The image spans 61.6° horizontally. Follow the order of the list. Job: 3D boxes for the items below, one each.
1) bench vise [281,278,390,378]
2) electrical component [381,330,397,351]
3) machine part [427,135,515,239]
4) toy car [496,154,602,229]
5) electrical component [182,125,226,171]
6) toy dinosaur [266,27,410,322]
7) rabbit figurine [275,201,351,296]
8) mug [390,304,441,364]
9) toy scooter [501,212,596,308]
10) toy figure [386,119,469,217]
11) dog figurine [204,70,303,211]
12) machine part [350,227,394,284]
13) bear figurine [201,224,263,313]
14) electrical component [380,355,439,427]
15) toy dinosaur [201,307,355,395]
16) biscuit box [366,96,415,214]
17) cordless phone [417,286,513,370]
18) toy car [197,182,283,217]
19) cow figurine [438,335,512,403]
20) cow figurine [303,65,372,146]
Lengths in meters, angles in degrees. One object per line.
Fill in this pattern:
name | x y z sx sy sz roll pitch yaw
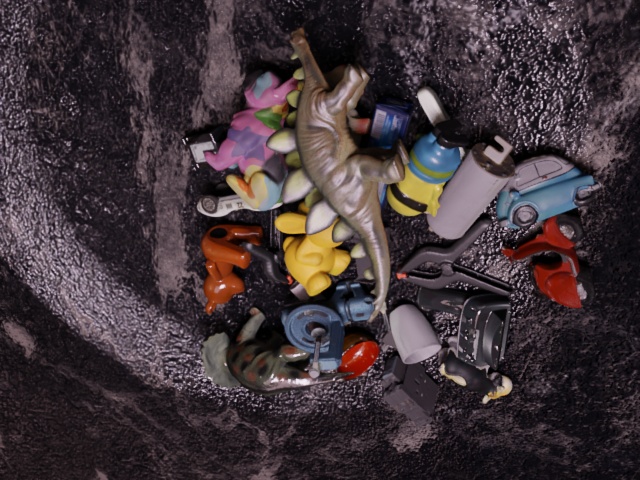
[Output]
bench vise | 0.025 0.176 1.051 0.224 0.241 0.128 -1 119 7
electrical component | 0.170 0.215 1.161 0.063 0.021 0.094 28 126 3
machine part | 0.246 -0.077 0.891 0.079 0.079 0.243 29 141 2
toy car | 0.350 -0.085 0.857 0.162 0.109 0.103 -23 92 22
electrical component | -0.202 -0.182 1.045 0.119 0.048 0.074 -9 117 25
toy dinosaur | 0.038 -0.103 0.838 0.199 0.105 0.471 -23 91 25
rabbit figurine | -0.002 -0.003 1.037 0.162 0.122 0.173 51 148 12
mug | 0.195 0.183 1.090 0.080 0.109 0.107 -52 50 42
toy scooter | 0.395 0.042 0.933 0.135 0.075 0.183 -12 112 27
toy figure | 0.170 -0.114 0.872 0.089 0.082 0.180 17 142 -1
dog figurine | -0.086 -0.182 0.931 0.191 0.108 0.219 46 106 3
machine part | 0.100 0.027 1.063 0.084 0.039 0.138 12 123 13
bear figurine | -0.194 0.067 1.155 0.132 0.120 0.195 9 125 12
electrical component | 0.191 0.316 1.159 0.134 0.115 0.058 45 123 -11
toy dinosaur | -0.125 0.273 1.176 0.405 0.192 0.131 12 142 50
biscuit box | 0.109 -0.144 0.937 0.059 0.063 0.202 20 125 10
cordless phone | 0.274 0.166 1.057 0.184 0.089 0.146 12 114 26
toy car | -0.153 -0.085 1.070 0.202 0.073 0.056 -7 117 25
cow figurine | 0.319 0.277 1.095 0.167 0.098 0.068 32 120 1
cow figurine | 0.022 -0.197 0.910 0.127 0.085 0.194 17 106 6
